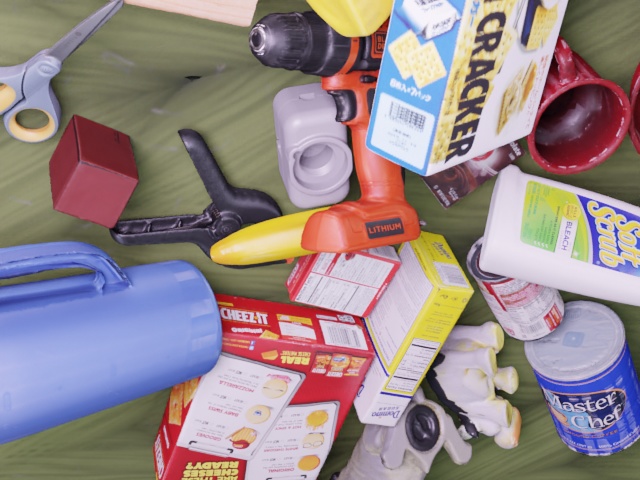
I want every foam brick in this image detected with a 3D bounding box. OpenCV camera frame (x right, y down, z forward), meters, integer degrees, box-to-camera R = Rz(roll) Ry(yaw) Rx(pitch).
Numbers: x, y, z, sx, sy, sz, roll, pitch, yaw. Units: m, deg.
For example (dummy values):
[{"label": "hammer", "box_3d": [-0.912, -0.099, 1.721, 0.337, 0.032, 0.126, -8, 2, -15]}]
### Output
[{"label": "foam brick", "box_3d": [-0.185, -0.056, 0.867, 0.052, 0.078, 0.051, 21, 116, -28]}]

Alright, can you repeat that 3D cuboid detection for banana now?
[{"label": "banana", "box_3d": [0.004, -0.006, 0.940, 0.197, 0.037, 0.070, -9, 164, -26]}]

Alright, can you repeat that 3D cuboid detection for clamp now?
[{"label": "clamp", "box_3d": [-0.087, -0.028, 0.941, 0.171, 0.039, 0.120, 16, 123, -33]}]

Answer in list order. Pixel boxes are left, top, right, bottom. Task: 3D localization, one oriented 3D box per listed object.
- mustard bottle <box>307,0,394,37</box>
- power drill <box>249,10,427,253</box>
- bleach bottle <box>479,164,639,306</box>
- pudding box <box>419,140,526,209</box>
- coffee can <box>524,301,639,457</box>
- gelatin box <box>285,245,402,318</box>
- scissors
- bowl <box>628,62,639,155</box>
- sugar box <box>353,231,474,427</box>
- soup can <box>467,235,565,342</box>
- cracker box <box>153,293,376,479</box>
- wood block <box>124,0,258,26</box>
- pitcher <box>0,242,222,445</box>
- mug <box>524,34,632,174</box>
[{"label": "mustard bottle", "box_3d": [0.058, -0.245, 0.778, 0.191, 0.058, 0.096, -50, 117, -16]}, {"label": "power drill", "box_3d": [0.021, -0.086, 0.838, 0.184, 0.057, 0.188, -8, 100, -43]}, {"label": "bleach bottle", "box_3d": [0.278, 0.007, 0.970, 0.251, 0.102, 0.068, 13, 156, 5]}, {"label": "pudding box", "box_3d": [0.117, -0.095, 0.948, 0.090, 0.039, 0.113, -35, 128, 9]}, {"label": "coffee can", "box_3d": [0.285, 0.148, 1.135, 0.103, 0.103, 0.140, -26, 128, 3]}, {"label": "gelatin box", "box_3d": [0.021, 0.031, 1.021, 0.089, 0.030, 0.073, 15, 121, -26]}, {"label": "scissors", "box_3d": [-0.197, -0.121, 0.808, 0.202, 0.016, 0.096, -16, 146, 27]}, {"label": "bowl", "box_3d": [0.343, -0.143, 0.967, 0.162, 0.055, 0.162, -8, 127, -11]}, {"label": "sugar box", "box_3d": [0.080, 0.087, 1.038, 0.048, 0.093, 0.176, 10, 123, -22]}, {"label": "soup can", "box_3d": [0.195, 0.045, 1.056, 0.068, 0.068, 0.102, -30, 128, 7]}, {"label": "cracker box", "box_3d": [-0.062, 0.161, 1.067, 0.164, 0.072, 0.214, 9, 123, -21]}, {"label": "wood block", "box_3d": [-0.143, -0.225, 0.747, 0.205, 0.091, 0.090, 7, 123, -21]}, {"label": "pitcher", "box_3d": [-0.207, 0.081, 0.896, 0.242, 0.145, 0.149, -13, 171, -34]}, {"label": "mug", "box_3d": [0.207, -0.126, 0.924, 0.093, 0.081, 0.117, -21, 128, 0]}]
